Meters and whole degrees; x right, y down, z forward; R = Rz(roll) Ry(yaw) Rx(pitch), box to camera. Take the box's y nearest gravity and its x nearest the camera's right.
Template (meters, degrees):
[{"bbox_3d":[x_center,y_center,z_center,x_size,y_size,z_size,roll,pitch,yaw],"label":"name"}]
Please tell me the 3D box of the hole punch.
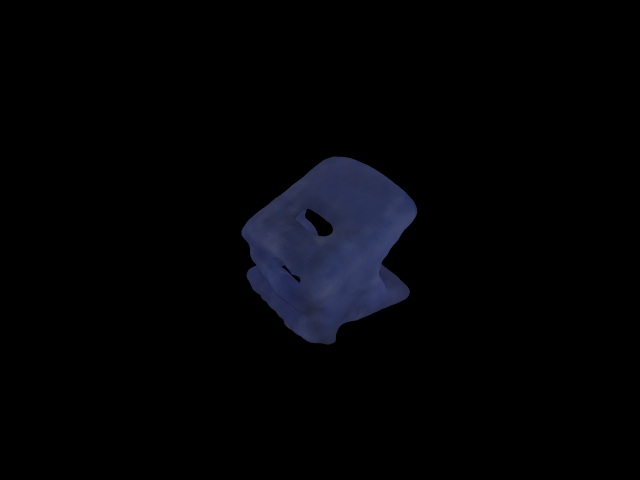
[{"bbox_3d":[0.004,0.001,0.400,0.101,0.091,0.108,-19,36,-29],"label":"hole punch"}]
